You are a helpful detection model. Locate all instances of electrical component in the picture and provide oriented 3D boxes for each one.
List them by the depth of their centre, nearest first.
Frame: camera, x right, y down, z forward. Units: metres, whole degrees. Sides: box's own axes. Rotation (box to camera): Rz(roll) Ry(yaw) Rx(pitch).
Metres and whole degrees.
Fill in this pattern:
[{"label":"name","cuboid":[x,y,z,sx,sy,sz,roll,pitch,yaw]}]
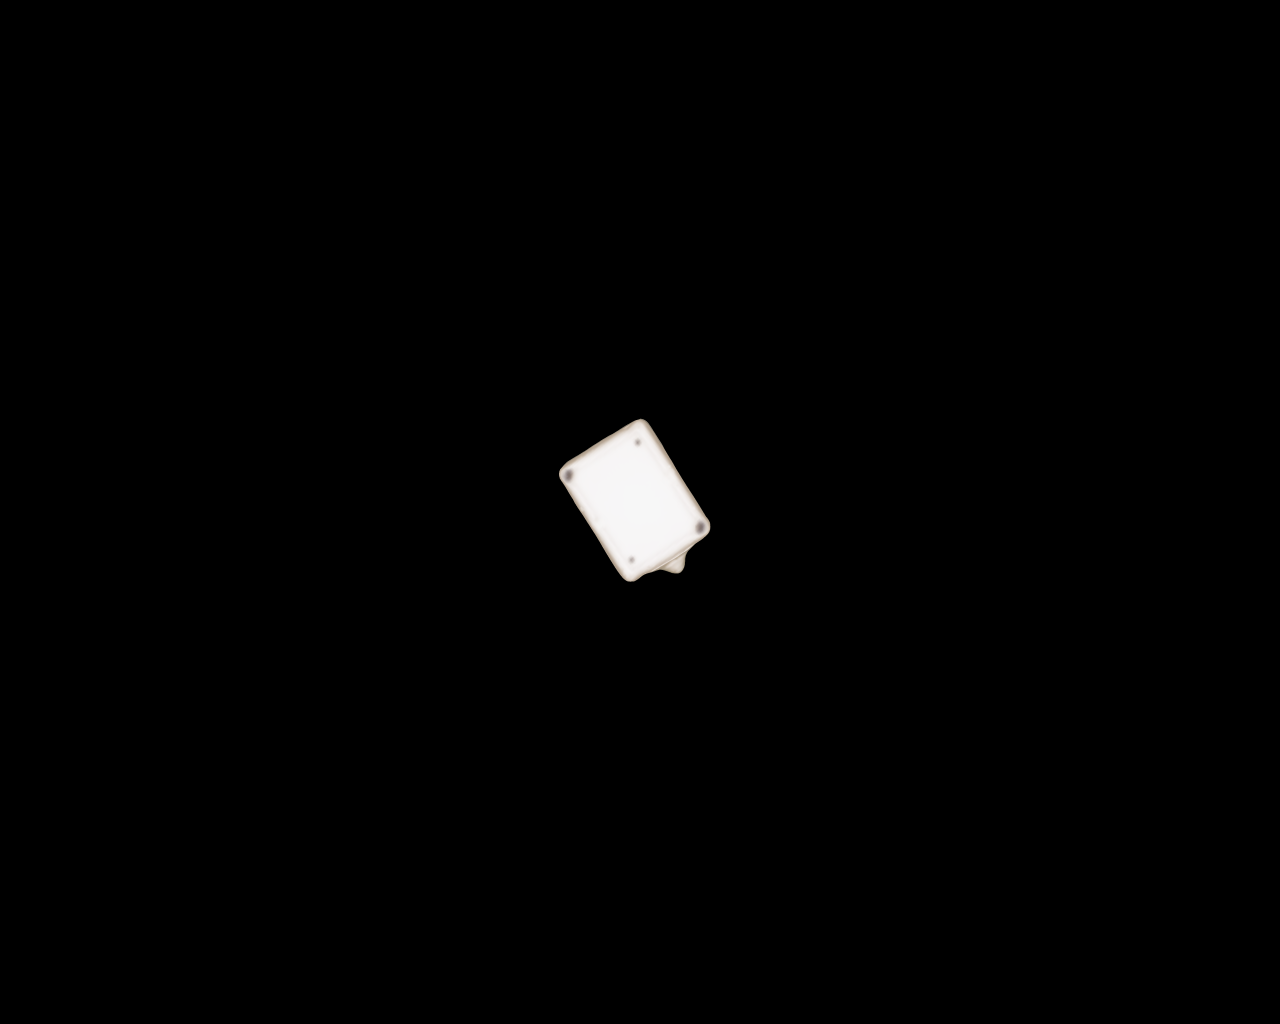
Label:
[{"label":"electrical component","cuboid":[0.001,-0.003,0.650,0.062,0.096,0.061,-32,4,2]}]
